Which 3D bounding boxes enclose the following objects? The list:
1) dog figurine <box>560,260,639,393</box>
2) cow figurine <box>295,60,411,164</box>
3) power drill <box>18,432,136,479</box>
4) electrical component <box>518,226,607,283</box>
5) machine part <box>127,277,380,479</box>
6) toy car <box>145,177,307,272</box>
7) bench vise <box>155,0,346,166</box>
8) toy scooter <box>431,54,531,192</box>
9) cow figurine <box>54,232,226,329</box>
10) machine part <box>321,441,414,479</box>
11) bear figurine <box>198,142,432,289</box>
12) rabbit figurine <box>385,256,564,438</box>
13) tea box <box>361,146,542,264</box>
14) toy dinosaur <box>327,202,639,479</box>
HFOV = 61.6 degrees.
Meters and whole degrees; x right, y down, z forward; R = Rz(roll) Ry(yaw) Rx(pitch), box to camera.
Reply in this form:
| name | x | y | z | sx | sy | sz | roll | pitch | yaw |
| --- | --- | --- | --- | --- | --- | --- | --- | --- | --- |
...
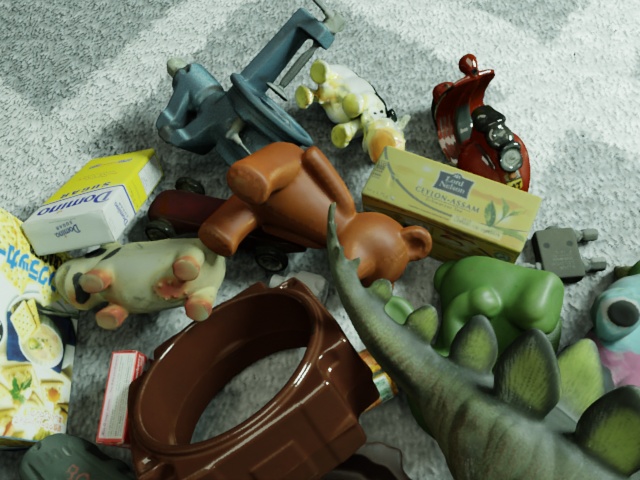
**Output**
| name | x | y | z | sx | sy | sz | roll | pitch | yaw |
| --- | --- | --- | --- | --- | --- | --- | --- | --- | --- |
| dog figurine | 0.289 | 0.089 | 0.482 | 0.109 | 0.219 | 0.191 | 32 | 116 | 23 |
| cow figurine | 0.055 | -0.151 | 0.663 | 0.098 | 0.068 | 0.167 | -14 | 56 | -47 |
| power drill | -0.222 | 0.307 | 0.483 | 0.232 | 0.086 | 0.207 | 35 | 79 | 18 |
| electrical component | 0.257 | 0.015 | 0.582 | 0.094 | 0.021 | 0.063 | -7 | 64 | 6 |
| machine part | -0.066 | 0.134 | 0.484 | 0.201 | 0.087 | 0.202 | -33 | 27 | -8 |
| toy car | -0.106 | -0.017 | 0.633 | 0.202 | 0.053 | 0.089 | 12 | 50 | 10 |
| bench vise | -0.072 | -0.180 | 0.630 | 0.240 | 0.128 | 0.224 | -47 | 62 | 13 |
| toy scooter | 0.177 | -0.126 | 0.598 | 0.075 | 0.135 | 0.184 | -22 | 65 | -4 |
| cow figurine | -0.194 | 0.033 | 0.575 | 0.195 | 0.085 | 0.127 | -8 | 22 | 13 |
| machine part | 0.017 | 0.259 | 0.464 | 0.179 | 0.056 | 0.179 | 0 | 50 | 0 |
| bear figurine | 0.001 | -0.004 | 0.533 | 0.196 | 0.120 | 0.132 | 41 | 41 | 1 |
| rabbit figurine | 0.130 | 0.100 | 0.506 | 0.159 | 0.121 | 0.170 | 24 | 68 | 25 |
| tea box | 0.135 | -0.026 | 0.578 | 0.170 | 0.098 | 0.068 | 22 | 71 | 16 |
| toy dinosaur | 0.152 | 0.165 | 0.391 | 0.472 | 0.105 | 0.198 | 38 | 105 | 11 |
